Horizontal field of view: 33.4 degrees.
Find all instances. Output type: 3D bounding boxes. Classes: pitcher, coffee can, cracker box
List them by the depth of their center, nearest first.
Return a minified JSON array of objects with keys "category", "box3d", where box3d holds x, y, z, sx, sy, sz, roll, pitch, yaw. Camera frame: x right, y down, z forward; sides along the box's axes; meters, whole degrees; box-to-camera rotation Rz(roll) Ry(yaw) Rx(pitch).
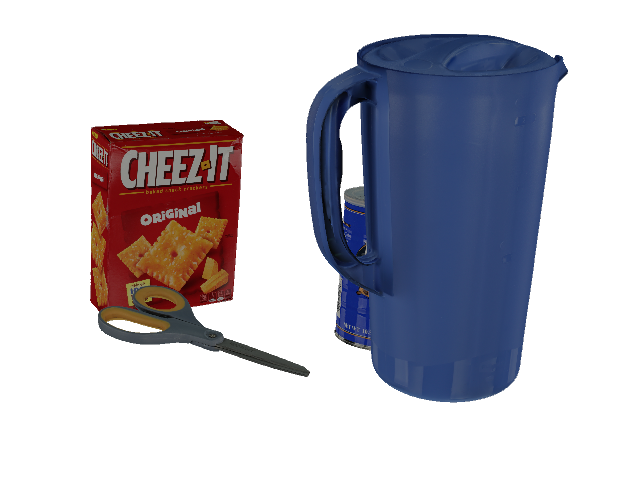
[{"category":"pitcher","box3d":[0.080,-0.015,0.732,0.149,0.243,0.144,7,22,18]},{"category":"coffee can","box3d":[0.069,0.025,1.020,0.103,0.140,0.103,4,12,-1]},{"category":"cracker box","box3d":[-0.178,-0.025,1.233,0.163,0.214,0.072,-7,24,-30]}]

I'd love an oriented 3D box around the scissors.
[{"category":"scissors","box3d":[-0.103,0.080,0.983,0.202,0.016,0.096,9,29,4]}]
